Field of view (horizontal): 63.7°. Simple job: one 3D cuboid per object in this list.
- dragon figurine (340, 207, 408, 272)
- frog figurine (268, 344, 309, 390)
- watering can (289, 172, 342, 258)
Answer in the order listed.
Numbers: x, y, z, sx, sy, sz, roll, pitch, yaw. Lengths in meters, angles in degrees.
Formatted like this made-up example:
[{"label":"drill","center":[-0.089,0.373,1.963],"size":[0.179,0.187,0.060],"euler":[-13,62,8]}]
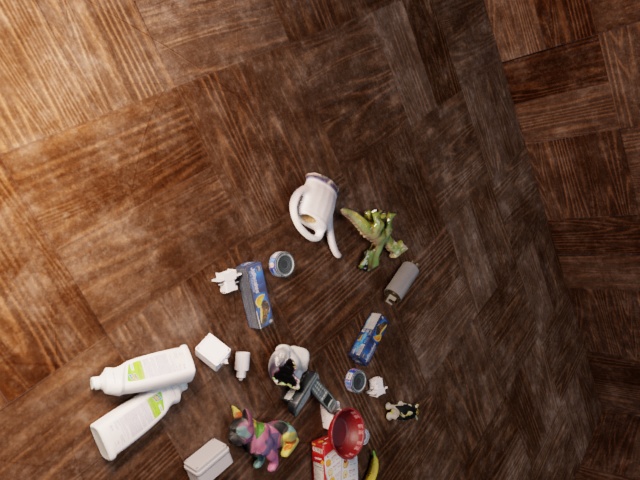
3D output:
[{"label":"dragon figurine","center":[0.200,0.003,1.962],"size":[0.410,0.122,0.242],"euler":[3,93,-43]},{"label":"frog figurine","center":[-0.098,0.393,1.662],"size":[0.136,0.122,0.162],"euler":[60,15,-12]},{"label":"watering can","center":[0.005,-0.090,1.791],"size":[0.342,0.104,0.228],"euler":[43,58,-48]}]
